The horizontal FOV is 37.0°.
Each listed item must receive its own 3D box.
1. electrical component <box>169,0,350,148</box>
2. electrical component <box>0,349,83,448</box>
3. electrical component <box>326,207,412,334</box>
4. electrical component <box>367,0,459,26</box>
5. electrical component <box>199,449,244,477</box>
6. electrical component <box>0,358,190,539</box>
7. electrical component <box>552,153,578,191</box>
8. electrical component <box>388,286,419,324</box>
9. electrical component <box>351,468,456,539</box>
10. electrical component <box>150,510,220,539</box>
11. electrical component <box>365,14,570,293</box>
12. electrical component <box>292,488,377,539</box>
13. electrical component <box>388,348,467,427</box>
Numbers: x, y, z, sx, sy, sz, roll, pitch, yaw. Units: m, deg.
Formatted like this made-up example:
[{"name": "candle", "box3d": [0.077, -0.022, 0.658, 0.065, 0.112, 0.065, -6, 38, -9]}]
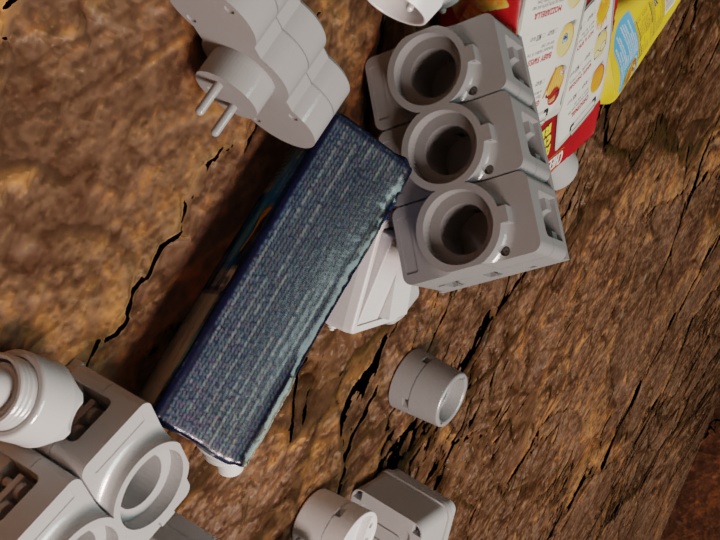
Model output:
[{"name": "electrical component", "box3d": [-0.057, -0.102, 0.541, 0.073, 0.052, 0.138, -58, 152, -15]}, {"name": "electrical component", "box3d": [-0.162, 0.057, 0.495, 0.043, 0.043, 0.062, -63, 151, -6]}, {"name": "electrical component", "box3d": [0.000, 0.000, 0.714, 0.062, 0.061, 0.096, -13, 123, -57]}, {"name": "electrical component", "box3d": [0.044, -0.186, 0.663, 0.077, 0.043, 0.079, -63, 153, -5]}, {"name": "electrical component", "box3d": [-0.082, 0.102, 0.670, 0.043, 0.043, 0.062, -39, 144, -41]}, {"name": "electrical component", "box3d": [-0.160, 0.134, 0.540, 0.150, 0.062, 0.089, -49, 148, -29]}, {"name": "electrical component", "box3d": [0.161, -0.101, 0.941, 0.044, 0.044, 0.065, -63, 148, -6]}, {"name": "electrical component", "box3d": [0.030, 0.010, 0.804, 0.061, 0.035, 0.035, -50, 149, -33]}, {"name": "electrical component", "box3d": [0.030, 0.241, 0.942, 0.057, 0.078, 0.113, -19, 128, -51]}, {"name": "electrical component", "box3d": [-0.125, 0.179, 0.632, 0.077, 0.066, 0.047, -2, 113, -60]}, {"name": "electrical component", "box3d": [0.064, -0.070, 0.667, 0.062, 0.089, 0.150, 12, 65, -60]}, {"name": "electrical component", "box3d": [-0.021, 0.207, 0.856, 0.055, 0.047, 0.055, -41, 143, -39]}, {"name": "electrical component", "box3d": [0.059, 0.101, 0.913, 0.055, 0.047, 0.055, -41, 144, -39]}]
